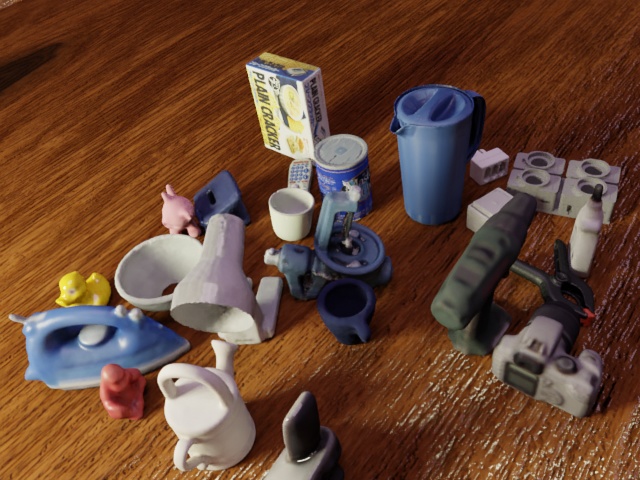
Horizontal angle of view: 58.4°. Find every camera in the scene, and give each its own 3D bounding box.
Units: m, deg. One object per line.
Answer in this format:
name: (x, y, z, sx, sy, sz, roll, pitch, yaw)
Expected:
camera: (0.337, 0.153, 0.818, 0.142, 0.101, 0.137, 23, 54, 29)

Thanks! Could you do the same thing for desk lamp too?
desk lamp: (-0.141, 0.077, 0.900, 0.117, 0.214, 0.203, -2, 45, 9)

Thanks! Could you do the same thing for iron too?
iron: (-0.353, 0.148, 0.918, 0.258, 0.142, 0.118, -9, 45, 2)

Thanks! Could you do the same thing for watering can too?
watering can: (-0.156, 0.217, 0.777, 0.101, 0.194, 0.172, -10, 45, 1)

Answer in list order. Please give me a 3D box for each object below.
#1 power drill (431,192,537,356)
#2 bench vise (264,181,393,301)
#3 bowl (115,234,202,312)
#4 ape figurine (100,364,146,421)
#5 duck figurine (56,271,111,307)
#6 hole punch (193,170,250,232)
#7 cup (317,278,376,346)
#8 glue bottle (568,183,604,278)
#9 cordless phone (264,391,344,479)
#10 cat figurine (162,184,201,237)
power drill: (0.244, 0.066, 0.845, 0.075, 0.209, 0.230, 26, 55, 31)
bench vise: (0.012, 0.011, 0.933, 0.207, 0.220, 0.121, -18, 45, -7)
bowl: (-0.274, 0.071, 1.029, 0.167, 0.075, 0.167, -5, 45, 5)
ape figurine: (-0.304, 0.223, 0.870, 0.076, 0.092, 0.078, 19, 52, 26)
duck figurine: (-0.430, 0.092, 1.028, 0.077, 0.086, 0.105, 11, 49, 21)
hole punch: (-0.203, -0.072, 1.147, 0.101, 0.091, 0.108, -22, 46, -12)
cup: (0.051, 0.130, 0.897, 0.092, 0.095, 0.117, -23, 46, -13)
glue bottle: (0.432, -0.021, 0.922, 0.037, 0.173, 0.078, 7, 47, 17)
cordless phone: (-0.040, 0.274, 0.705, 0.094, 0.185, 0.148, 17, 51, 25)
cat figurine: (-0.281, -0.059, 1.129, 0.067, 0.118, 0.127, -20, 45, -9)
